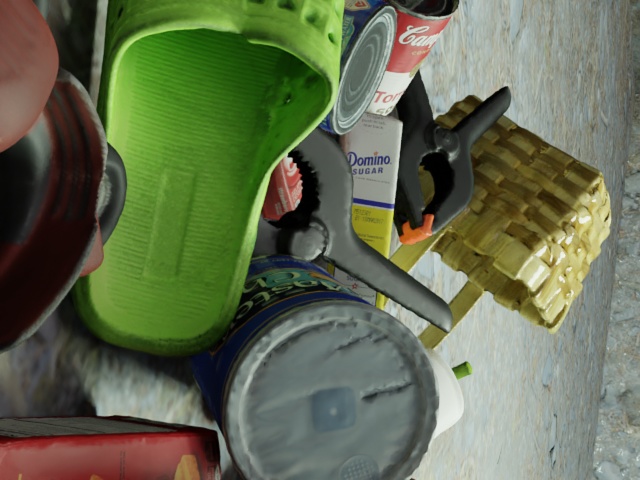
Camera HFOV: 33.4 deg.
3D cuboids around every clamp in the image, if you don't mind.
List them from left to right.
[{"bbox_3d":[-0.004,0.001,0.643,0.164,0.036,0.210,-19,107,-22],"label":"clamp"},{"bbox_3d":[0.096,-0.073,0.819,0.039,0.120,0.171,145,-46,-62],"label":"clamp"}]

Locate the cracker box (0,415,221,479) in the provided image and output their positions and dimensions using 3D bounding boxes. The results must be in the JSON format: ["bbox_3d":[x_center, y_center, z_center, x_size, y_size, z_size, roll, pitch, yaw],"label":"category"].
[{"bbox_3d":[-0.118,0.153,0.410,0.213,0.072,0.164,21,72,-67],"label":"cracker box"}]

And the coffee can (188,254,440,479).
[{"bbox_3d":[-0.010,0.068,0.551,0.140,0.102,0.103,-149,-123,-74],"label":"coffee can"}]

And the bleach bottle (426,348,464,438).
[{"bbox_3d":[0.043,0.122,0.717,0.068,0.102,0.250,63,6,7],"label":"bleach bottle"}]

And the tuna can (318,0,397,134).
[{"bbox_3d":[0.014,-0.108,0.646,0.086,0.034,0.086,-57,163,-28],"label":"tuna can"}]

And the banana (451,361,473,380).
[{"bbox_3d":[0.054,0.166,0.870,0.037,0.070,0.197,49,52,-14],"label":"banana"}]

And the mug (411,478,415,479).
[{"bbox_3d":[0.033,0.214,0.718,0.081,0.117,0.093,2,107,-35],"label":"mug"}]

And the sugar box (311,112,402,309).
[{"bbox_3d":[0.021,0.007,0.743,0.093,0.048,0.176,141,-41,-77],"label":"sugar box"}]

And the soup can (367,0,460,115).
[{"bbox_3d":[0.042,-0.140,0.735,0.102,0.068,0.068,-57,-175,45],"label":"soup can"}]

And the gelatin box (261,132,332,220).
[{"bbox_3d":[-0.021,-0.067,0.692,0.089,0.030,0.073,-64,149,-47],"label":"gelatin box"}]
